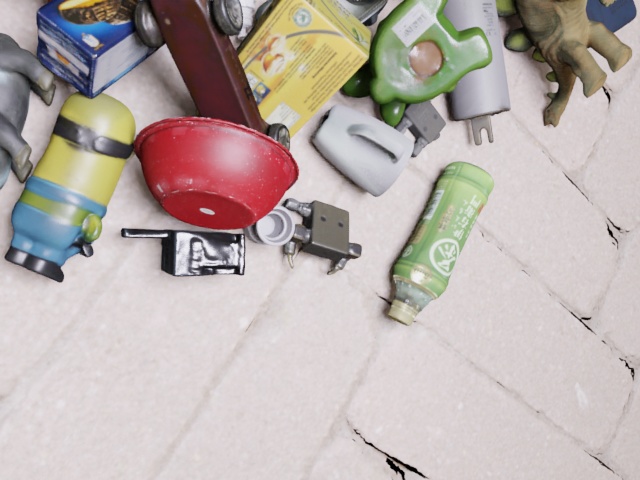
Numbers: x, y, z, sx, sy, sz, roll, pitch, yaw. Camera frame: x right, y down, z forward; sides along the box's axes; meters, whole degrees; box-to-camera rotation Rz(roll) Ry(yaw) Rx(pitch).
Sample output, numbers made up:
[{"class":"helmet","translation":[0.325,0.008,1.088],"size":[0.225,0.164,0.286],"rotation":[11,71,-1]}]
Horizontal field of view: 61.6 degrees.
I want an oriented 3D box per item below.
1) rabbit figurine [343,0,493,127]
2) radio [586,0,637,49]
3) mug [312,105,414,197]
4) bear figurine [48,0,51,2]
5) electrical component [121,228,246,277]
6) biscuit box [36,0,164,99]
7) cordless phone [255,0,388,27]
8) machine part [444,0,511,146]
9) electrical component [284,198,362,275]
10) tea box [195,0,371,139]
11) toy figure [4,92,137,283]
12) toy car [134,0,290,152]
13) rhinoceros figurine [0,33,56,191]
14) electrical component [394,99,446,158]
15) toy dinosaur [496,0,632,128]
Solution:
[{"class":"rabbit figurine","translation":[0.112,-0.211,0.636],"size":[0.121,0.170,0.159],"rotation":[36,113,-8]},{"class":"radio","translation":[0.357,-0.391,0.780],"size":[0.131,0.073,0.229],"rotation":[-38,105,-18]},{"class":"mug","translation":[0.047,-0.110,0.631],"size":[0.107,0.109,0.081],"rotation":[30,88,-9]},{"class":"bear figurine","translation":[-0.275,-0.294,0.478],"size":[0.196,0.132,0.120],"rotation":[31,77,-5]},{"class":"electrical component","translation":[-0.143,0.012,0.559],"size":[0.119,0.075,0.047],"rotation":[0,92,-29]},{"class":"biscuit box","translation":[-0.169,-0.221,0.507],"size":[0.063,0.059,0.203],"rotation":[37,55,-6]},{"class":"cordless phone","translation":[0.028,-0.255,0.568],"size":[0.146,0.184,0.088],"rotation":[-40,112,-19]},{"class":"machine part","translation":[0.201,-0.247,0.708],"size":[0.079,0.079,0.243],"rotation":[-14,98,-24]},{"class":"electrical component","translation":[0.000,-0.002,0.645],"size":[0.102,0.045,0.078],"rotation":[12,59,-28]},{"class":"tea box","translation":[-0.039,-0.170,0.549],"size":[0.098,0.169,0.068],"rotation":[36,36,-24]},{"class":"toy figure","translation":[-0.231,-0.052,0.506],"size":[0.082,0.089,0.180],"rotation":[29,77,-28]},{"class":"toy car","translation":[-0.093,-0.145,0.496],"size":[0.201,0.089,0.053],"rotation":[69,28,-43]},{"class":"rhinoceros figurine","translation":[-0.311,-0.095,0.476],"size":[0.112,0.073,0.190],"rotation":[25,81,-25]},{"class":"electrical component","translation":[0.137,-0.158,0.712],"size":[0.063,0.021,0.094],"rotation":[45,73,-20]},{"class":"toy dinosaur","translation":[0.291,-0.338,0.659],"size":[0.105,0.199,0.470],"rotation":[-38,139,-19]}]
